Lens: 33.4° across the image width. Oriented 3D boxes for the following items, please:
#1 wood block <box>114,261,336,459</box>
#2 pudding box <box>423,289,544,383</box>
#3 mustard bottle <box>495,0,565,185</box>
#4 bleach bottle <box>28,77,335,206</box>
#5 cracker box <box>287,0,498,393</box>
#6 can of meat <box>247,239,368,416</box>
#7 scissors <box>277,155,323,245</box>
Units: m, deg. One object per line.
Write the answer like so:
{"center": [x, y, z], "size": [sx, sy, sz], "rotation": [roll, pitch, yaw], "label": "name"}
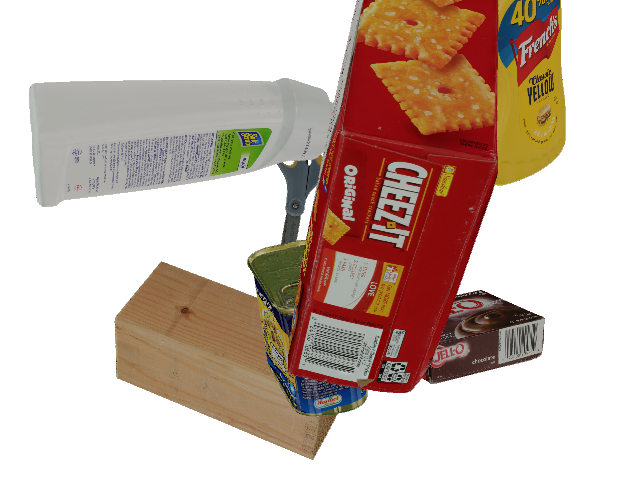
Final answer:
{"center": [-0.079, 0.110, 1.000], "size": [0.206, 0.090, 0.090], "rotation": [20, 44, 13], "label": "wood block"}
{"center": [0.113, 0.077, 0.877], "size": [0.113, 0.039, 0.090], "rotation": [-8, 17, -25], "label": "pudding box"}
{"center": [0.133, -0.142, 0.746], "size": [0.058, 0.191, 0.096], "rotation": [19, 38, 41], "label": "mustard bottle"}
{"center": [-0.094, -0.081, 0.826], "size": [0.250, 0.068, 0.103], "rotation": [-5, -28, -15], "label": "bleach bottle"}
{"center": [0.041, -0.057, 0.534], "size": [0.072, 0.213, 0.164], "rotation": [11, -44, 0], "label": "cracker box"}
{"center": [-0.007, 0.058, 0.713], "size": [0.057, 0.084, 0.102], "rotation": [-13, 24, -13], "label": "can of meat"}
{"center": [-0.007, -0.043, 1.098], "size": [0.096, 0.202, 0.016], "rotation": [-5, -10, -4], "label": "scissors"}
